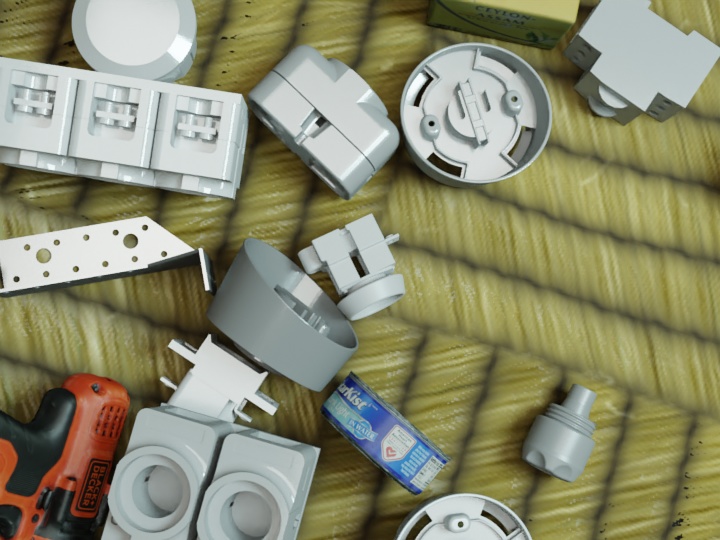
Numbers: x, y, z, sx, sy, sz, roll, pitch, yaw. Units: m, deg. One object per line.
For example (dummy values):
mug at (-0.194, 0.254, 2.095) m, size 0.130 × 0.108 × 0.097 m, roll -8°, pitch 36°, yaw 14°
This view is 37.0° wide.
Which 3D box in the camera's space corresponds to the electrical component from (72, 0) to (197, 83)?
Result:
electrical component at (-0.149, -0.160, 0.722) m, size 0.080 × 0.051 × 0.080 m, roll 0°, pitch 85°, yaw -3°

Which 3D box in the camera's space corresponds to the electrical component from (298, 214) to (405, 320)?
electrical component at (0.000, 0.000, 0.720) m, size 0.066 × 0.048 × 0.055 m, roll -25°, pitch 79°, yaw -5°

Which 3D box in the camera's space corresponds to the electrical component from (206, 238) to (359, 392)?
electrical component at (-0.048, 0.031, 0.690) m, size 0.099 × 0.099 × 0.064 m, roll 34°, pitch 90°, yaw 0°

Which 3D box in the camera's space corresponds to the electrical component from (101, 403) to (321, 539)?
electrical component at (-0.103, 0.185, 0.644) m, size 0.105 × 0.060 × 0.186 m, roll 15°, pitch 87°, yaw 8°

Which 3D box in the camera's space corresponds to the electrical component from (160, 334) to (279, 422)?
electrical component at (-0.096, 0.081, 0.709) m, size 0.081 × 0.042 × 0.063 m, roll 33°, pitch 88°, yaw 1°

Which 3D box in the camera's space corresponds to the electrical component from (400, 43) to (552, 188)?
electrical component at (0.075, -0.102, 0.723) m, size 0.099 × 0.064 × 0.099 m, roll 0°, pitch 85°, yaw -3°

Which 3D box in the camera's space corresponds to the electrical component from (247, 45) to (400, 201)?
electrical component at (-0.021, -0.101, 0.723) m, size 0.095 × 0.053 × 0.059 m, roll 44°, pitch 84°, yaw 1°

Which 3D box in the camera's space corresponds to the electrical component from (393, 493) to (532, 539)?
electrical component at (0.065, 0.193, 0.697) m, size 0.099 × 0.064 × 0.099 m, roll 0°, pitch 85°, yaw -3°

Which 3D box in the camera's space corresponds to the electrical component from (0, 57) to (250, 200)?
electrical component at (-0.152, -0.087, 0.694) m, size 0.150 × 0.089 × 0.061 m, roll 8°, pitch 90°, yaw -2°

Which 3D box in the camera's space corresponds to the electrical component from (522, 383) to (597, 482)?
electrical component at (0.138, 0.107, 0.719) m, size 0.043 × 0.043 × 0.062 m, roll 27°, pitch 83°, yaw -1°
